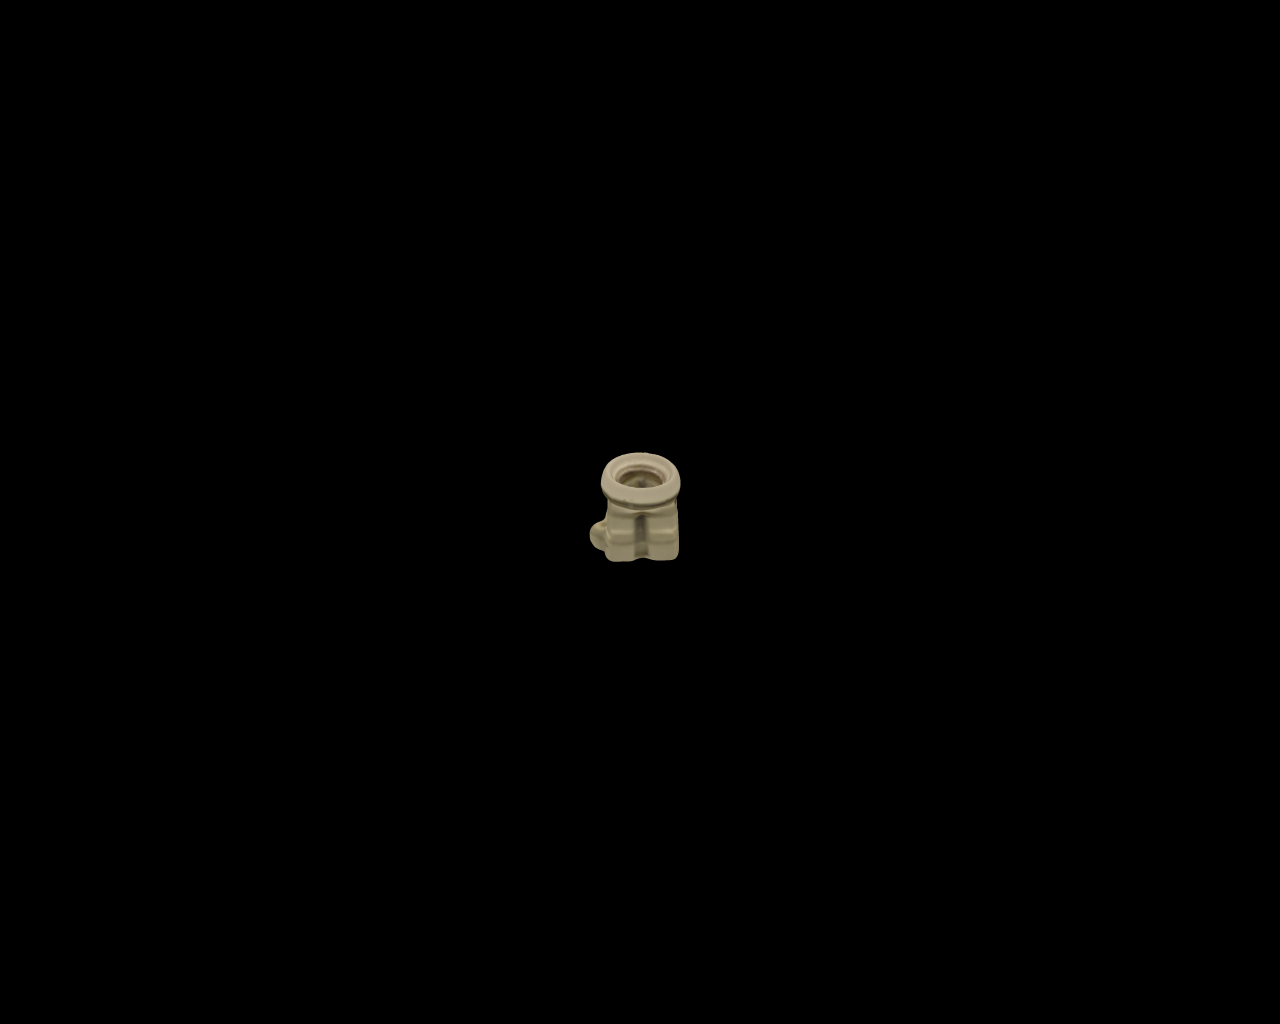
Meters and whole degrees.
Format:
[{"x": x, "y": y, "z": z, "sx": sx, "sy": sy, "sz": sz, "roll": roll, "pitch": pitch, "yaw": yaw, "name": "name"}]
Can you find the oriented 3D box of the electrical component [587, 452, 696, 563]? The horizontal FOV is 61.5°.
[{"x": 0.001, "y": -0.003, "z": 0.650, "sx": 0.066, "sy": 0.055, "sz": 0.048, "roll": -2, "pitch": 36, "yaw": -2, "name": "electrical component"}]
